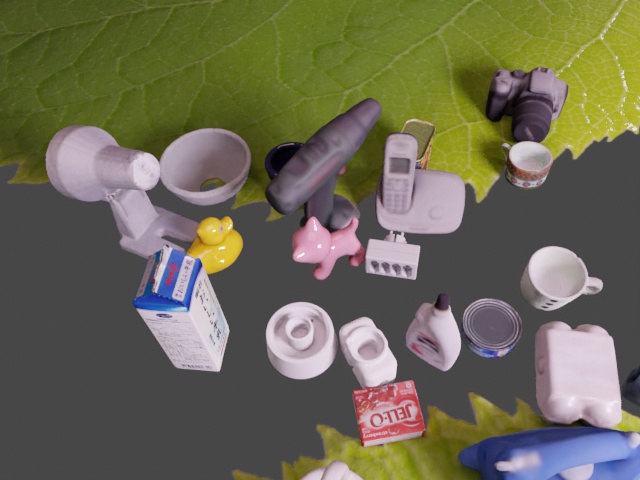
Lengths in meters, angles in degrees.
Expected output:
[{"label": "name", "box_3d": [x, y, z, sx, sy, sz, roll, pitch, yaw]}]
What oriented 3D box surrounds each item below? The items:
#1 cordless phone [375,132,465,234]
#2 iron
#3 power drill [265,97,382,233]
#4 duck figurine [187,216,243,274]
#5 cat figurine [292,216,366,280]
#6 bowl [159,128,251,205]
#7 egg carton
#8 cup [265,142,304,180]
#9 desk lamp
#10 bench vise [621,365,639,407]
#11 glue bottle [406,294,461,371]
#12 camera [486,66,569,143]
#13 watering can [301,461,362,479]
[{"label": "cordless phone", "box_3d": [0.165, -0.095, 0.929, 0.147, 0.185, 0.094, 2, 55, 6]}, {"label": "iron", "box_3d": [0.309, 0.265, 0.690, 0.258, 0.141, 0.118, -12, 55, -4]}, {"label": "power drill", "box_3d": [0.014, -0.098, 0.928, 0.075, 0.209, 0.230, 37, 65, 26]}, {"label": "duck figurine", "box_3d": [-0.181, 0.001, 0.946, 0.105, 0.086, 0.077, -36, 60, -20]}, {"label": "cat figurine", "box_3d": [0.008, 0.003, 0.912, 0.128, 0.118, 0.067, -24, 56, -13]}, {"label": "bowl", "box_3d": [-0.202, -0.121, 1.042, 0.167, 0.075, 0.167, -2, 54, 3]}, {"label": "egg carton", "box_3d": [0.351, 0.184, 0.789, 0.107, 0.069, 0.150, 5, 55, 8]}, {"label": "cup", "box_3d": [-0.037, -0.119, 1.016, 0.118, 0.095, 0.091, -37, 60, -20]}, {"label": "desk lamp", "box_3d": [-0.313, -0.078, 0.934, 0.202, 0.214, 0.118, 20, 58, 17]}, {"label": "bench vise", "box_3d": [0.482, 0.128, 0.727, 0.121, 0.220, 0.207, 13, 57, 14]}, {"label": "glue bottle", "box_3d": [0.159, 0.119, 0.785, 0.078, 0.173, 0.037, 27, 61, 22]}, {"label": "camera", "box_3d": [0.387, -0.256, 1.080, 0.143, 0.101, 0.137, 13, 57, 13]}, {"label": "watering can", "box_3d": [0.022, 0.310, 0.645, 0.173, 0.194, 0.101, -3, 54, 2]}]
